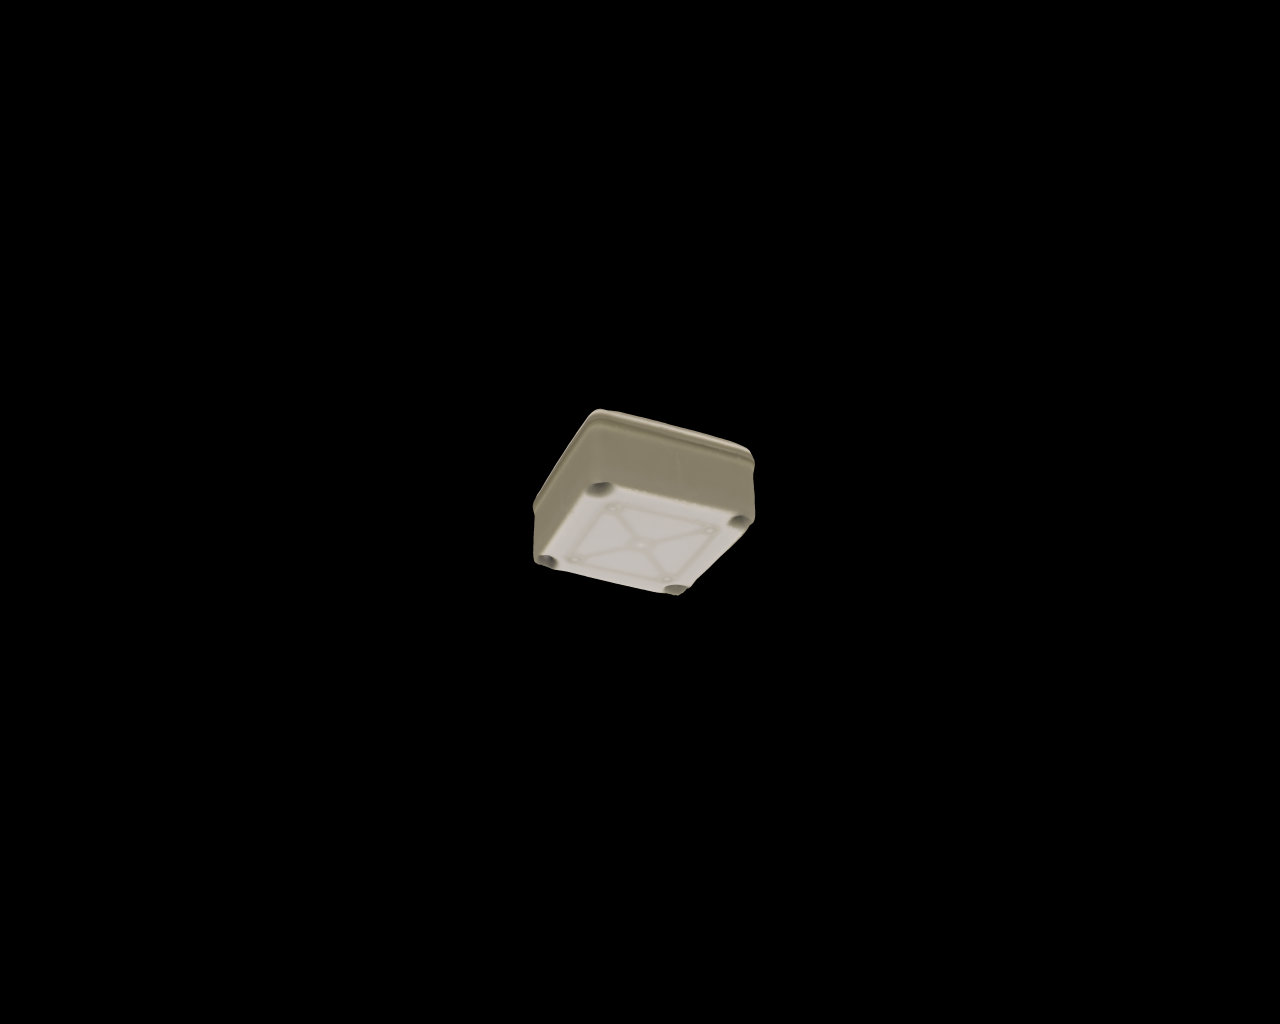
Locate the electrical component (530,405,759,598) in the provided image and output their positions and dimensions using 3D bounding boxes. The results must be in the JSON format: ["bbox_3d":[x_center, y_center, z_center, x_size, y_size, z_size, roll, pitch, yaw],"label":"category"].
[{"bbox_3d":[0.001,-0.003,0.650,0.109,0.056,0.108,14,-36,-20],"label":"electrical component"}]
